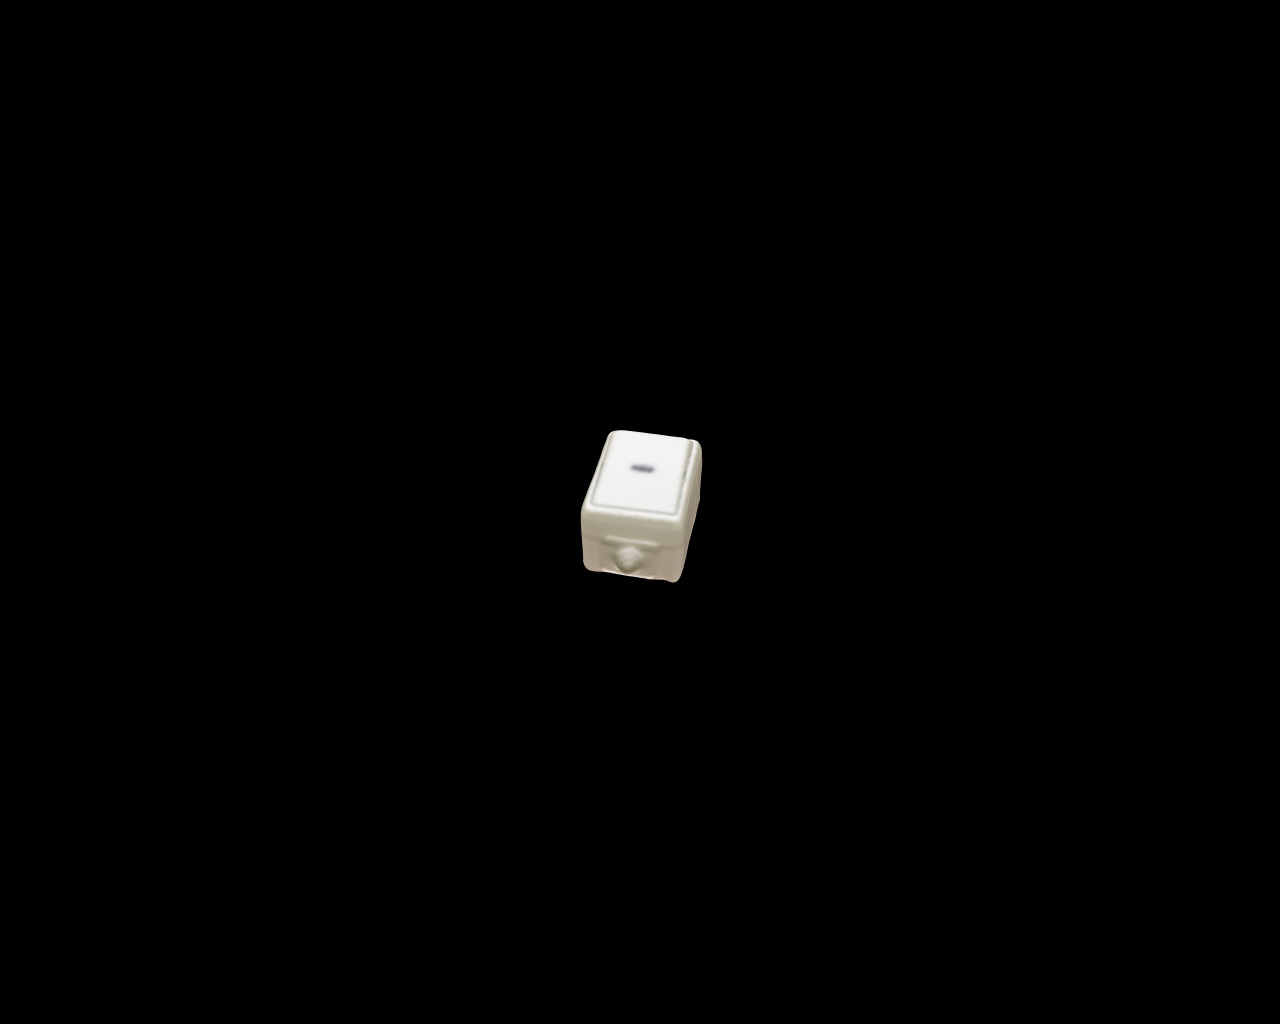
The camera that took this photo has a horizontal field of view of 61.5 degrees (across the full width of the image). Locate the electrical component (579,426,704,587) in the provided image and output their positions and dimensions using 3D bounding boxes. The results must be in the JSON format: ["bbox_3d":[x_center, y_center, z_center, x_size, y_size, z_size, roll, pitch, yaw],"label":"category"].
[{"bbox_3d":[0.001,-0.003,0.650,0.062,0.061,0.096,8,44,9],"label":"electrical component"}]
